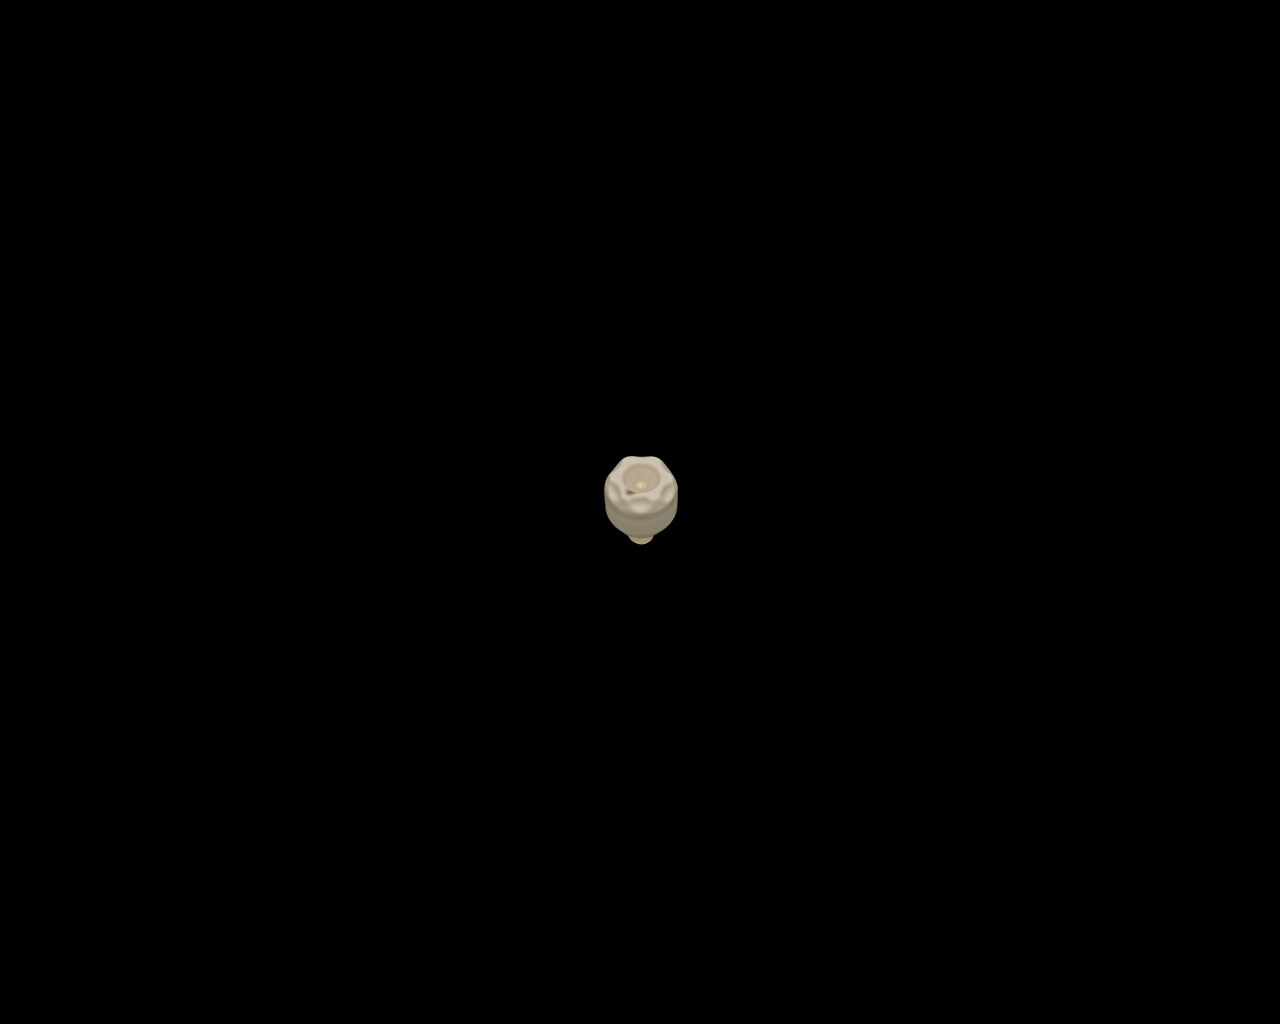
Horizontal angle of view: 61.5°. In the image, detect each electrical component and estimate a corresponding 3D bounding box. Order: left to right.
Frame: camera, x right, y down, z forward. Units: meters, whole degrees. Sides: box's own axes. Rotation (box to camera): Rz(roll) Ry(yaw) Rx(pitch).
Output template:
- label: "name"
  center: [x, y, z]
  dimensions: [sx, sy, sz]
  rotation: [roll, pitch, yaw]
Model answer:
- label: "electrical component"
  center: [0.001, -0.003, 0.650]
  dimensions: [0.043, 0.043, 0.062]
  rotation: [0, -37, 0]
